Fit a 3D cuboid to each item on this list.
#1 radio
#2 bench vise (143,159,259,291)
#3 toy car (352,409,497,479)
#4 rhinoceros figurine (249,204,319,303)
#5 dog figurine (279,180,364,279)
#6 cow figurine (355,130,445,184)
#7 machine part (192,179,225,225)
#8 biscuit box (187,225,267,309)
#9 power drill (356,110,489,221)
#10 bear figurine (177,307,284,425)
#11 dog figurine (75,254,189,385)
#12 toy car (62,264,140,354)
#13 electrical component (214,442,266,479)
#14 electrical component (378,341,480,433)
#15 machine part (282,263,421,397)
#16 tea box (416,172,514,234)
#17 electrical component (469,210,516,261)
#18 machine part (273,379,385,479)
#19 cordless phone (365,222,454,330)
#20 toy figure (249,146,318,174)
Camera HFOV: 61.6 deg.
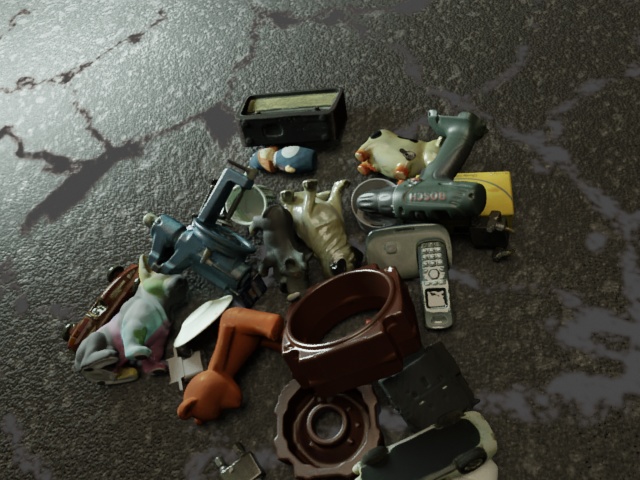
[{"bbox_3d":[-0.063,-0.267,1.169,0.230,0.073,0.131,-2,37,14],"label":"radio"},{"bbox_3d":[-0.192,-0.032,0.945,0.224,0.128,0.240,32,96,21],"label":"bench vise"},{"bbox_3d":[0.140,0.298,0.727,0.202,0.056,0.074,-26,49,-2],"label":"toy car"},{"bbox_3d":[-0.058,0.029,0.969,0.073,0.112,0.190,-14,83,-41],"label":"rhinoceros figurine"},{"bbox_3d":[-0.004,-0.003,1.005,0.121,0.172,0.190,-5,82,-23],"label":"dog figurine"},{"bbox_3d":[0.181,-0.164,1.060,0.195,0.085,0.127,25,73,28],"label":"cow figurine"},{"bbox_3d":[-0.223,-0.069,1.123,0.084,0.039,0.139,2,60,21],"label":"machine part"},{"bbox_3d":[-0.195,0.049,1.024,0.203,0.062,0.059,31,68,28],"label":"biscuit box"},{"bbox_3d":[0.190,-0.127,0.941,0.232,0.085,0.207,12,64,38],"label":"power drill"},{"bbox_3d":[-0.138,0.212,0.873,0.132,0.120,0.196,11,63,16],"label":"bear figurine"},{"bbox_3d":[-0.337,0.138,0.980,0.192,0.108,0.219,-13,51,9],"label":"dog figurine"},{"bbox_3d":[-0.411,0.129,1.033,0.089,0.053,0.202,18,65,28],"label":"toy car"},{"bbox_3d":[-0.121,0.362,0.828,0.063,0.021,0.094,-37,57,-10],"label":"electrical component"},{"bbox_3d":[0.155,0.217,0.810,0.115,0.058,0.134,-33,77,-9],"label":"electrical component"},{"bbox_3d":[0.046,0.131,0.836,0.201,0.087,0.201,-22,26,14],"label":"machine part"},{"bbox_3d":[0.261,-0.066,0.983,0.170,0.068,0.098,-2,58,12],"label":"tea box"},{"bbox_3d":[0.295,-0.009,0.918,0.078,0.102,0.045,2,51,21],"label":"electrical component"},{"bbox_3d":[0.014,0.284,0.825,0.179,0.056,0.179,-7,56,10],"label":"machine part"},{"bbox_3d":[0.157,0.066,0.924,0.147,0.088,0.184,-6,72,10],"label":"cordless phone"},{"bbox_3d":[-0.083,-0.172,1.145,0.155,0.057,0.064,4,21,18],"label":"toy figure"}]
